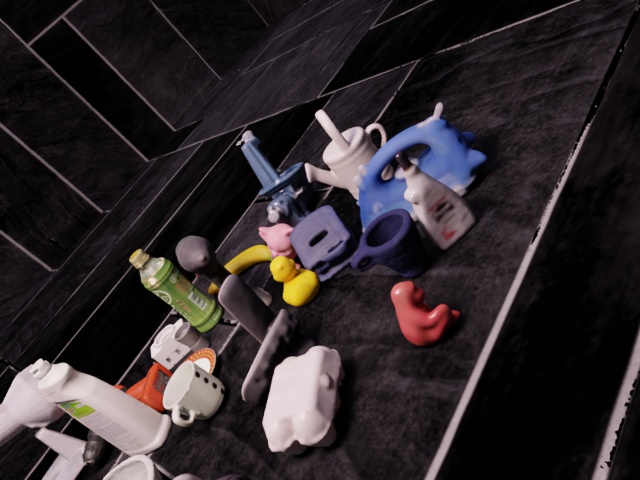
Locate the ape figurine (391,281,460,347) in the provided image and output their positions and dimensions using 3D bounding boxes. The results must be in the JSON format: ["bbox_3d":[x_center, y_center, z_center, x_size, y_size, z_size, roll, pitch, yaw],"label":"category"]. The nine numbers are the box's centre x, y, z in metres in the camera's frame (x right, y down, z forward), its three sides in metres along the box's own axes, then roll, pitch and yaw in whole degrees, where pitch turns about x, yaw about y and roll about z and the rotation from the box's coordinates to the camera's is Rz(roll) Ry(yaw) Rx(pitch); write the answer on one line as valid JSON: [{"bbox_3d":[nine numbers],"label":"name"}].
[{"bbox_3d":[0.129,0.091,0.760,0.076,0.092,0.077,-42,27,1],"label":"ape figurine"}]

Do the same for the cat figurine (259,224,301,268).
[{"bbox_3d":[-0.079,0.005,1.135,0.067,0.118,0.127,-51,28,-14],"label":"cat figurine"}]

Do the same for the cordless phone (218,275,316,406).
[{"bbox_3d":[-0.107,0.154,0.884,0.094,0.185,0.148,-17,37,41],"label":"cordless phone"}]

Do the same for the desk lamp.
[{"bbox_3d":[-0.559,0.384,1.131,0.117,0.214,0.203,-8,43,48],"label":"desk lamp"}]

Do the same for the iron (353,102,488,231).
[{"bbox_3d":[0.145,-0.117,0.983,0.258,0.142,0.118,-33,29,20],"label":"iron"}]

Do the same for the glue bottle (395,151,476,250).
[{"bbox_3d":[0.161,-0.066,0.852,0.078,0.173,0.037,-45,27,-5],"label":"glue bottle"}]

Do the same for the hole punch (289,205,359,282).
[{"bbox_3d":[0.010,0.004,1.048,0.108,0.091,0.101,-39,27,8],"label":"hole punch"}]

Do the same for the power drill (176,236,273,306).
[{"bbox_3d":[-0.191,0.068,1.097,0.076,0.209,0.228,-49,28,-12],"label":"power drill"}]

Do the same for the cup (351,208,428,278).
[{"bbox_3d":[0.113,0.023,0.876,0.118,0.095,0.091,-43,27,0],"label":"cup"}]

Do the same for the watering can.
[{"bbox_3d":[0.049,-0.172,1.135,0.173,0.194,0.100,-48,27,-10],"label":"watering can"}]

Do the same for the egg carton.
[{"bbox_3d":[-0.019,0.221,0.796,0.107,0.069,0.150,-28,31,28],"label":"egg carton"}]

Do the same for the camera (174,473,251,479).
[{"bbox_3d":[-0.153,0.363,0.738,0.136,0.101,0.143,-30,30,25],"label":"camera"}]

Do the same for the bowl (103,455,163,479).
[{"bbox_3d":[-0.288,0.420,0.867,0.167,0.075,0.167,-32,29,21],"label":"bowl"}]

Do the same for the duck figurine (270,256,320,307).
[{"bbox_3d":[-0.053,0.067,1.047,0.077,0.086,0.104,-43,27,-1],"label":"duck figurine"}]

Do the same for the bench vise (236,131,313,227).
[{"bbox_3d":[-0.090,-0.131,1.234,0.121,0.220,0.207,-38,27,10],"label":"bench vise"}]
